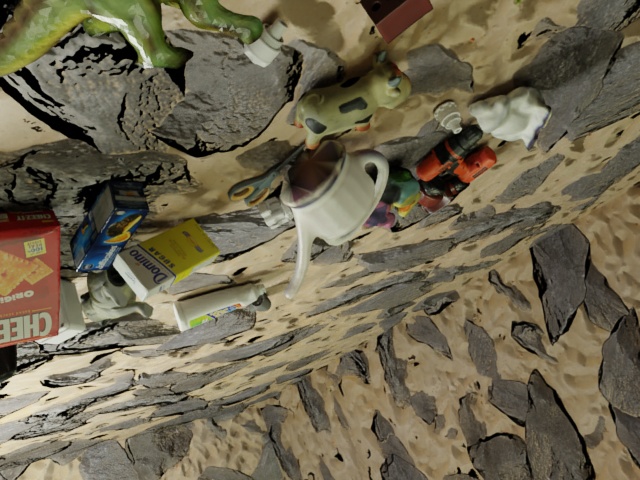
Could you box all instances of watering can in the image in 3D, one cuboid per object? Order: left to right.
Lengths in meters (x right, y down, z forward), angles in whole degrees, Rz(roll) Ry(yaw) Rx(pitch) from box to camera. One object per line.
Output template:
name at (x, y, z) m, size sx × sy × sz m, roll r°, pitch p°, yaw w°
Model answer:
watering can at (0.003, -0.051, 1.007) m, size 0.349 × 0.105 × 0.221 m, roll -51°, pitch 137°, yaw -4°

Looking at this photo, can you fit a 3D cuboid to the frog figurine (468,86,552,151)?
frog figurine at (0.392, -0.271, 1.096) m, size 0.159 × 0.124 × 0.135 m, roll 14°, pitch 162°, yaw 1°

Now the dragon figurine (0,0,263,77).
dragon figurine at (-0.180, -0.263, 0.449) m, size 0.412 × 0.124 × 0.238 m, roll -22°, pitch 158°, yaw -12°
